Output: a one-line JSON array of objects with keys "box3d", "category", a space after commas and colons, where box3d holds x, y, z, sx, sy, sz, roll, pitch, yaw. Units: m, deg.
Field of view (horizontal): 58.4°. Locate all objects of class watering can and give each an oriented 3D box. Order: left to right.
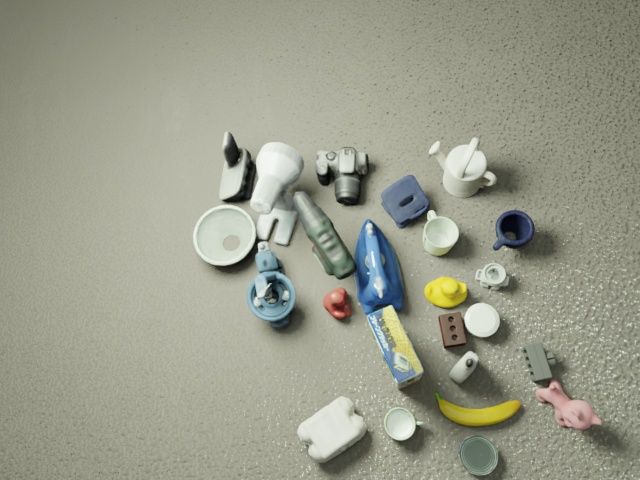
[{"box3d": [0.357, -0.189, 1.434, 0.172, 0.194, 0.101, 7, 73, 10], "category": "watering can"}]

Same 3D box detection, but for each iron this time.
[{"box3d": [0.134, 0.047, 1.415, 0.118, 0.141, 0.258, -11, 71, 4], "category": "iron"}]

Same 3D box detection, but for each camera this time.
[{"box3d": [0.056, -0.169, 1.516, 0.143, 0.101, 0.137, 0, 72, 7], "category": "camera"}]

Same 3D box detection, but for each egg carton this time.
[{"box3d": [0.029, 0.445, 1.339, 0.150, 0.069, 0.107, -35, 71, -4], "category": "egg carton"}]

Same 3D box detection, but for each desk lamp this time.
[{"box3d": [-0.112, -0.117, 1.461, 0.117, 0.214, 0.203, 12, 74, 11], "category": "desk lamp"}]

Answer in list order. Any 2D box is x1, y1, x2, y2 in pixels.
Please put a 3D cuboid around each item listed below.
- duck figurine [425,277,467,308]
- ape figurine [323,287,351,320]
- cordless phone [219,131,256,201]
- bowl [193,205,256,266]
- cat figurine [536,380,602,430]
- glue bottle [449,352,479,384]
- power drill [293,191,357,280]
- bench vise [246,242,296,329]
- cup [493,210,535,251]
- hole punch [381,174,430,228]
[{"box3d": [0.309, 0.122, 1.398, 0.104, 0.086, 0.077, -1, 72, 7], "category": "duck figurine"}, {"box3d": [0.043, 0.152, 1.419, 0.076, 0.092, 0.078, 21, 76, 13], "category": "ape figurine"}, {"box3d": [-0.238, -0.193, 1.517, 0.094, 0.185, 0.147, 1, 72, 8], "category": "cordless phone"}, {"box3d": [-0.245, -0.004, 1.515, 0.167, 0.075, 0.167, -2, 72, 7], "category": "bowl"}, {"box3d": [0.553, 0.370, 1.271, 0.067, 0.118, 0.127, -38, 72, -5], "category": "cat figurine"}, {"box3d": [0.331, 0.284, 1.297, 0.037, 0.173, 0.078, 36, 80, 17], "category": "glue bottle"}, {"box3d": [0.013, 0.005, 1.409, 0.075, 0.208, 0.229, -33, 71, -4], "category": "power drill"}, {"box3d": [-0.139, 0.103, 1.391, 0.121, 0.220, 0.207, -29, 71, -2], "category": "bench vise"}, {"box3d": [0.465, -0.008, 1.415, 0.118, 0.095, 0.091, -45, 72, -8], "category": "cup"}, {"box3d": [0.222, -0.100, 1.478, 0.108, 0.091, 0.101, -33, 71, -4], "category": "hole punch"}]
